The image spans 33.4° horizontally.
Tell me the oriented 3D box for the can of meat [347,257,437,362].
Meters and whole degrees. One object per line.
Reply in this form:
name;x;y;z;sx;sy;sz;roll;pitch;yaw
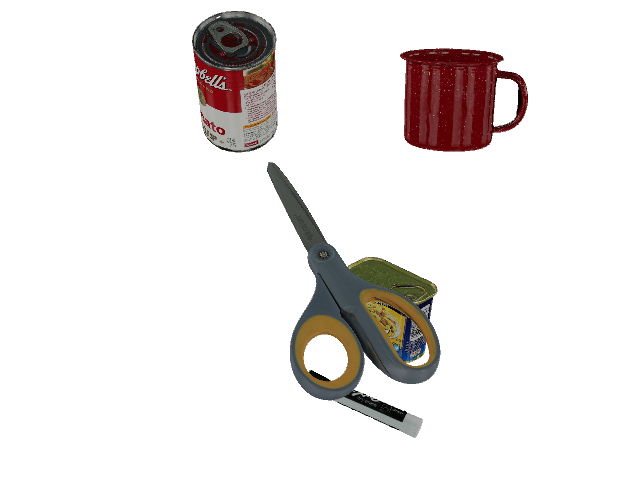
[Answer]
can of meat;0.075;0.078;1.187;0.102;0.084;0.057;25;33;34

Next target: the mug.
mug;0.130;-0.128;0.974;0.117;0.081;0.093;4;18;11

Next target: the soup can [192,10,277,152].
soup can;-0.070;-0.132;0.897;0.068;0.068;0.102;0;-37;-1

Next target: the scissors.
scissors;-0.009;0.026;0.666;0.096;0.016;0.202;-30;54;-23

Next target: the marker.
marker;0.037;0.151;0.995;0.121;0.020;0.020;22;6;15
